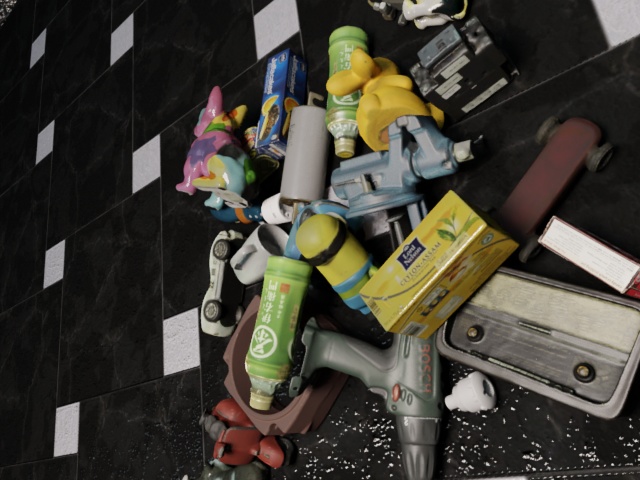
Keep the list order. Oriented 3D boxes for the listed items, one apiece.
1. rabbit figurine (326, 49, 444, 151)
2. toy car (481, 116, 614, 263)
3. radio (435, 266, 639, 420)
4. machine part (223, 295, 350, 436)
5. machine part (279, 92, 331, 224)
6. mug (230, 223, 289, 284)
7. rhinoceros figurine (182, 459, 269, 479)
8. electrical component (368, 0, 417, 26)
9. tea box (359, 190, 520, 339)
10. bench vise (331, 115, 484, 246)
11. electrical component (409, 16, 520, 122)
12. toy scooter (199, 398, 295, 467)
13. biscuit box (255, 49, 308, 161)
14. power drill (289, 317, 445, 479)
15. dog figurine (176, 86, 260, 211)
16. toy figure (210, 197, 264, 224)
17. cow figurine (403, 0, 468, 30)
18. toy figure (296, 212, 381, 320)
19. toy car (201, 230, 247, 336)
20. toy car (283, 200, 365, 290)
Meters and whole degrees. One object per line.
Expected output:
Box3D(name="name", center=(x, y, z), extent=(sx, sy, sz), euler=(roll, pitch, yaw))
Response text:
Box3D(name="rabbit figurine", center=(0.090, -0.221, 0.836), extent=(0.122, 0.162, 0.173), euler=(-42, 36, 40))
Box3D(name="toy car", center=(0.277, -0.061, 0.677), extent=(0.089, 0.053, 0.202), euler=(38, 100, 30))
Box3D(name="radio", center=(0.257, 0.111, 0.633), extent=(0.230, 0.073, 0.131), euler=(16, 87, 43))
Box3D(name="machine part", center=(-0.059, 0.197, 0.879), extent=(0.201, 0.087, 0.201), euler=(37, 105, 40))
Box3D(name="machine part", center=(-0.024, -0.144, 0.943), extent=(0.079, 0.079, 0.243), euler=(1, 80, 41))
Box3D(name="mug", center=(-0.114, 0.036, 0.962), extent=(0.081, 0.109, 0.107), euler=(53, 125, 15))
Box3D(name="rhinoceros figurine", center=(-0.167, 0.426, 0.919), extent=(0.190, 0.073, 0.112), euler=(-28, 63, 32))
Box3D(name="electrical component", center=(0.130, -0.418, 0.906), extent=(0.078, 0.045, 0.102), euler=(31, 99, 43))
Box3D(name="tea box", center=(0.141, 0.035, 0.643), extent=(0.169, 0.098, 0.068), euler=(-50, 49, 16))
Box3D(name="bench vise", center=(0.129, -0.048, 0.764), extent=(0.224, 0.129, 0.240), euler=(-12, 93, 25))
Box3D(name="electrical component", center=(0.195, -0.236, 0.741), extent=(0.115, 0.134, 0.058), euler=(-36, 58, 26))
Box3D(name="toy scooter", center=(-0.139, 0.318, 0.882), extent=(0.184, 0.135, 0.075), euler=(20, 93, 44))
Box3D(name="biscuit box", center=(-0.070, -0.256, 1.014), extent=(0.059, 0.062, 0.202), euler=(-10, 67, 37))
Box3D(name="power drill", center=(0.066, 0.197, 0.728), extent=(0.207, 0.086, 0.232), euler=(8, 76, 15))
Box3D(name="dog figurine", center=(-0.174, -0.174, 0.989), extent=(0.192, 0.108, 0.219), euler=(-2, 71, 43))
Box3D(name="toy figure", center=(-0.154, -0.062, 1.045), extent=(0.155, 0.064, 0.058), euler=(4, 74, 42))
Box3D(name="cow figurine", center=(0.194, -0.419, 0.836), extent=(0.098, 0.068, 0.167), euler=(9, 88, 37))
Box3D(name="toy figure", center=(0.040, 0.038, 0.783), extent=(0.082, 0.089, 0.180), euler=(-36, 97, 7))
Box3D(name="toy car", center=(-0.177, 0.081, 1.019), extent=(0.056, 0.073, 0.201), euler=(-1, 78, 40))
Box3D(name="toy car", center=(-0.002, -0.003, 0.883), extent=(0.161, 0.109, 0.103), euler=(-63, 22, 24))
